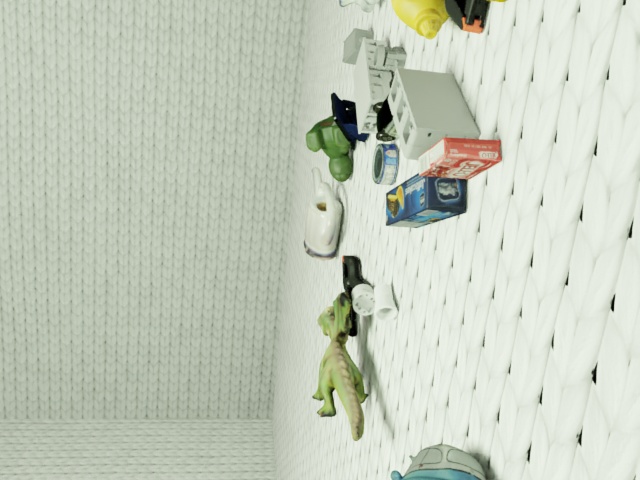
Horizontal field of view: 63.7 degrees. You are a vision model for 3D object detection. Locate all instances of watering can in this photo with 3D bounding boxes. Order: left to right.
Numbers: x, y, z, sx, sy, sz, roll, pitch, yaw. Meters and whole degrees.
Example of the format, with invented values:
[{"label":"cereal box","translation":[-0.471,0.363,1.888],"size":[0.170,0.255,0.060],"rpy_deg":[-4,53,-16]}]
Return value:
[{"label":"watering can","translation":[0.005,-0.079,1.578],"size":[0.354,0.104,0.220],"rpy_deg":[-107,22,-62]}]

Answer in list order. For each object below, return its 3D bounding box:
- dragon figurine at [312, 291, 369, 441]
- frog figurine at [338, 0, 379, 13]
[{"label":"dragon figurine","translation":[0.043,0.233,1.097],"size":[0.410,0.122,0.243],"rpy_deg":[-176,83,-81]},{"label":"frog figurine","translation":[0.121,-0.600,1.188],"size":[0.160,0.122,0.137],"rpy_deg":[20,100,43]}]
